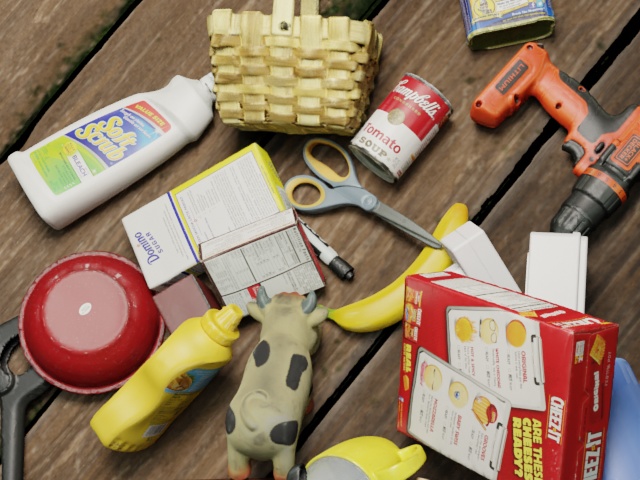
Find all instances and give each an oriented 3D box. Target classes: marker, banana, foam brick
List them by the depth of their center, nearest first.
[{"bbox_3d":[0.090,0.040,1.127,0.198,0.037,0.070,-36,74,-1],"label":"banana"},{"bbox_3d":[-0.136,0.078,1.139,0.053,0.078,0.051,-31,70,-1],"label":"foam brick"},{"bbox_3d":[-0.008,0.001,1.166,0.020,0.020,0.121,-45,72,-4],"label":"marker"}]

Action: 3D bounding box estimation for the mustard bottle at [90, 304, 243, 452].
[{"bbox_3d":[-0.144,0.135,1.085,0.192,0.096,0.058,-46,68,19],"label":"mustard bottle"}]

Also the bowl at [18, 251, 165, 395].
[{"bbox_3d":[-0.249,0.082,1.152,0.162,0.055,0.162,1,73,-4],"label":"bowl"}]

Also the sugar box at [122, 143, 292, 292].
[{"bbox_3d":[-0.122,-0.022,1.171,0.176,0.048,0.093,-29,71,13],"label":"sugar box"}]

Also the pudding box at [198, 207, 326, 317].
[{"bbox_3d":[-0.061,0.027,1.132,0.113,0.090,0.039,-22,32,3],"label":"pudding box"}]

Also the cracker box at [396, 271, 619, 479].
[{"bbox_3d":[0.166,0.130,0.985,0.214,0.071,0.164,18,110,52],"label":"cracker box"}]

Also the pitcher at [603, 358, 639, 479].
[{"bbox_3d":[0.291,0.234,0.992,0.148,0.145,0.243,-2,64,-36],"label":"pitcher"}]

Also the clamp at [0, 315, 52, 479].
[{"bbox_3d":[-0.342,0.167,1.174,0.165,0.036,0.210,36,81,14],"label":"clamp"}]

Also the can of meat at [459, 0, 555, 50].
[{"bbox_3d":[0.204,-0.263,1.180,0.102,0.057,0.084,-11,75,8],"label":"can of meat"}]

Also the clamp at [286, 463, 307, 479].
[{"bbox_3d":[-0.001,0.305,0.980,0.120,0.039,0.171,16,83,28],"label":"clamp"}]

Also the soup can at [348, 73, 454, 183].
[{"bbox_3d":[0.087,-0.121,1.157,0.068,0.068,0.102,38,85,18],"label":"soup can"}]

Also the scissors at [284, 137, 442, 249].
[{"bbox_3d":[0.035,-0.031,1.155,0.096,0.016,0.202,-42,63,4],"label":"scissors"}]

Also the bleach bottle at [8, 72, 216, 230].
[{"bbox_3d":[-0.223,-0.119,1.219,0.251,0.068,0.102,-34,72,-2],"label":"bleach bottle"}]

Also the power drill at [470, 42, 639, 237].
[{"bbox_3d":[0.253,-0.106,1.128,0.188,0.057,0.184,40,81,15],"label":"power drill"}]

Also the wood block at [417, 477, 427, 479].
[{"bbox_3d":[0.114,0.340,1.012,0.091,0.090,0.206,12,77,13],"label":"wood block"}]
